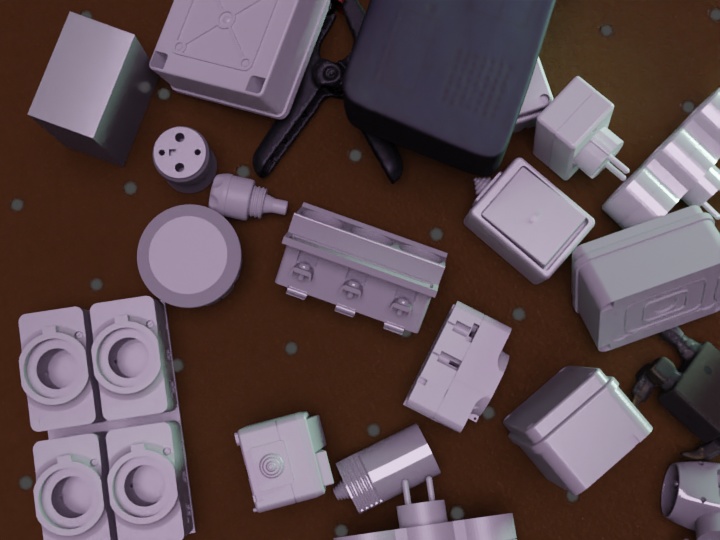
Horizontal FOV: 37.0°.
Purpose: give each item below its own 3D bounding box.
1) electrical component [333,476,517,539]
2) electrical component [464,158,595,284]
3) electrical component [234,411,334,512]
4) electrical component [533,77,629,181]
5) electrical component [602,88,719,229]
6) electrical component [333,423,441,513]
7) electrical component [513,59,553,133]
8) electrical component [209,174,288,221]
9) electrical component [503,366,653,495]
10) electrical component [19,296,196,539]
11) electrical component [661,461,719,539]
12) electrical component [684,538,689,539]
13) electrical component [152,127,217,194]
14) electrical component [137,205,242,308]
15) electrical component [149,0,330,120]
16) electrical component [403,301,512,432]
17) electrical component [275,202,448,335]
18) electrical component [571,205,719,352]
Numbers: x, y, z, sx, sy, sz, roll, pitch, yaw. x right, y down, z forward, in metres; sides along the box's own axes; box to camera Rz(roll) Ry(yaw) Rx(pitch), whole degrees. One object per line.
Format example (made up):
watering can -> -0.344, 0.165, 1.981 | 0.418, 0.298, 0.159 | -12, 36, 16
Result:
electrical component -> 0.048, 0.193, 0.807 | 0.138, 0.052, 0.073 | -5, 76, -11
electrical component -> 0.128, -0.043, 0.850 | 0.096, 0.061, 0.061 | 41, 85, 4
electrical component -> -0.055, 0.142, 0.810 | 0.061, 0.096, 0.061 | -15, 85, -2
electrical component -> 0.180, -0.097, 0.840 | 0.076, 0.083, 0.047 | 43, 85, 13
electrical component -> 0.267, -0.073, 0.859 | 0.074, 0.052, 0.138 | 45, 85, 4
electrical component -> 0.017, 0.156, 0.836 | 0.081, 0.043, 0.043 | -26, 85, -3
electrical component -> 0.101, -0.165, 0.865 | 0.078, 0.057, 0.113 | -18, 84, -2
electrical component -> -0.089, -0.056, 0.863 | 0.061, 0.035, 0.035 | 12, 84, -2
electrical component -> 0.159, 0.116, 0.807 | 0.078, 0.113, 0.057 | -40, 88, -4
electrical component -> -0.196, 0.120, 0.830 | 0.105, 0.060, 0.186 | -9, 84, -1
electrical component -> 0.276, 0.191, 0.823 | 0.077, 0.043, 0.079 | 12, 47, 1
electrical component -> 0.243, 0.247, 0.827 | 0.077, 0.044, 0.079 | 29, 84, 3
electrical component -> -0.139, -0.087, 0.856 | 0.045, 0.055, 0.045 | 0, 84, -1
electrical component -> -0.132, -0.009, 0.849 | 0.080, 0.051, 0.080 | 0, 84, 0
electrical component -> -0.094, -0.187, 0.851 | 0.109, 0.056, 0.108 | 17, 83, 21
electrical component -> 0.079, 0.078, 0.842 | 0.056, 0.050, 0.089 | 27, 84, 3
electrical component -> 0.000, 0.000, 0.842 | 0.121, 0.078, 0.063 | 20, 106, 2
electrical component -> 0.224, 0.006, 0.832 | 0.113, 0.078, 0.057 | -19, 56, -3
